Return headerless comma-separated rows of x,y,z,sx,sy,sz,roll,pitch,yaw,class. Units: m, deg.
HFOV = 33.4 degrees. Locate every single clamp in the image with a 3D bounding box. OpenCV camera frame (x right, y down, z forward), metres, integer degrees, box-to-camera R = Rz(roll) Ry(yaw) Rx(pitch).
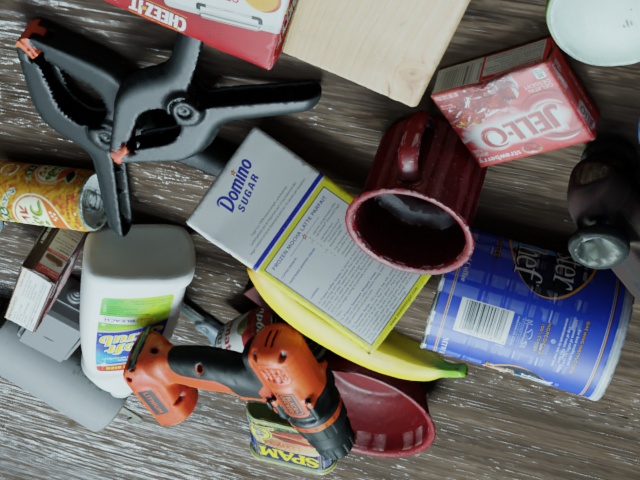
-0.170,-0.086,0.860,0.165,0.036,0.209,-25,124,36,clamp
-0.098,-0.113,0.773,0.172,0.039,0.120,-23,120,24,clamp

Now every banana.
0.025,0.070,0.881,0.197,0.037,0.070,26,145,-5,banana

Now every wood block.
0.055,-0.182,0.576,0.091,0.090,0.206,22,146,-1,wood block

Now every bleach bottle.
-0.182,0.083,1.043,0.102,0.068,0.251,-1,145,-13,bleach bottle

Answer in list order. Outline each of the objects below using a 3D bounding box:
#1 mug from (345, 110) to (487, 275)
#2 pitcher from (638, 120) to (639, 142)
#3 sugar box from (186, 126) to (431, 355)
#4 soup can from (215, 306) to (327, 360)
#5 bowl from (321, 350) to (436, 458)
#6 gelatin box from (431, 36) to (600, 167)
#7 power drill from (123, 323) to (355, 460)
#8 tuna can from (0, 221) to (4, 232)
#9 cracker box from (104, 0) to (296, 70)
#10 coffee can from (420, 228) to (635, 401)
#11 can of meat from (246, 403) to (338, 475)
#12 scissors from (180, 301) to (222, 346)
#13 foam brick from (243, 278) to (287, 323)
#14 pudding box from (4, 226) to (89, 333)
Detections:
0.071,-0.042,0.759,0.093,0.081,0.117,7,143,19,mug
0.289,0.000,0.650,0.145,0.149,0.242,-8,129,33,pitcher
-0.005,0.001,0.822,0.176,0.093,0.048,36,178,0,sugar box
-0.046,0.094,1.013,0.068,0.068,0.102,37,143,-21,soup can
0.041,0.150,1.053,0.162,0.055,0.162,14,144,10,bowl
0.130,-0.090,0.710,0.089,0.030,0.073,-11,134,38,gelatin box
-0.071,0.139,0.978,0.188,0.057,0.184,-1,138,24,power drill
-0.356,-0.022,1.050,0.086,0.033,0.086,14,144,10,tuna can
-0.071,-0.218,0.611,0.164,0.072,0.214,23,146,-1,cracker box
0.159,0.055,0.824,0.140,0.102,0.103,16,145,8,coffee can
-0.028,0.203,1.160,0.102,0.057,0.084,11,141,13,can of meat
-0.119,0.098,1.102,0.201,0.016,0.096,31,144,-13,scissors
-0.021,0.028,0.926,0.051,0.053,0.078,34,141,-18,foam brick
-0.256,0.025,1.011,0.039,0.090,0.114,27,144,-7,pudding box
